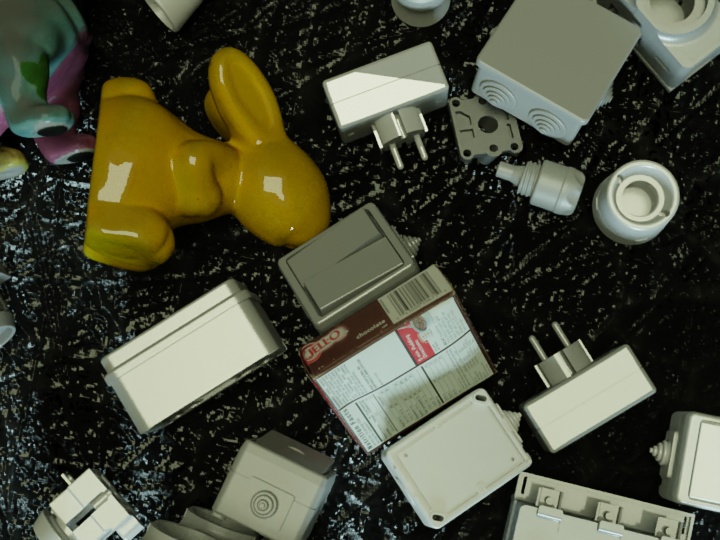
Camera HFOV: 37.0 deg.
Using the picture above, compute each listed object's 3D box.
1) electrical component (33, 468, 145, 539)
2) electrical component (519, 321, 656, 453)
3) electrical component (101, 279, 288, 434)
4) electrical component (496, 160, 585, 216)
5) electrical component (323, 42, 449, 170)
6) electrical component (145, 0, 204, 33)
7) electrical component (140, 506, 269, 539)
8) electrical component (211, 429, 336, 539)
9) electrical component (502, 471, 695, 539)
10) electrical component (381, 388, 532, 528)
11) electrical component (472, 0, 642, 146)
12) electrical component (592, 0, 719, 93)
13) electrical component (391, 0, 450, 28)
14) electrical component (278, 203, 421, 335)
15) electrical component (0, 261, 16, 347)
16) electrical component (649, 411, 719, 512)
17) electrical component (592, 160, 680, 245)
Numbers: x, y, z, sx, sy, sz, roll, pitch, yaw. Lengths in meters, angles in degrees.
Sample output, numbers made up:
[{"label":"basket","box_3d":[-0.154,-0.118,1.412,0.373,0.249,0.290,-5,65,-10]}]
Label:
[{"label":"electrical component","box_3d":[-0.194,0.175,0.755,0.055,0.048,0.066,-42,82,-10]},{"label":"electrical component","box_3d":[0.146,0.073,0.747,0.083,0.047,0.075,-31,82,-1]},{"label":"electrical component","box_3d":[-0.114,0.059,0.749,0.113,0.078,0.057,-32,85,-1]},{"label":"electrical component","box_3d":[0.128,-0.063,0.772,0.061,0.035,0.035,19,84,8]},{"label":"electrical component","box_3d":[0.026,-0.111,0.778,0.083,0.047,0.075,-21,83,0]},{"label":"electrical component","box_3d":[-0.127,-0.215,0.805,0.065,0.044,0.044,-42,82,-7]},{"label":"electrical component","box_3d":[-0.080,0.200,0.673,0.105,0.186,0.060,21,84,6]},{"label":"electrical component","box_3d":[-0.055,0.146,0.724,0.062,0.096,0.061,25,84,6]},{"label":"electrical component","box_3d":[0.160,0.189,0.723,0.121,0.063,0.078,13,83,5]},{"label":"electrical component","box_3d":[0.070,0.126,0.741,0.096,0.061,0.061,-32,82,-9]},{"label":"electrical component","box_3d":[0.138,-0.149,0.768,0.100,0.048,0.099,31,72,7]},{"label":"electrical component","box_3d":[0.211,-0.239,0.778,0.105,0.060,0.186,-38,82,-2]},{"label":"electrical component","box_3d":[0.044,-0.208,0.786,0.045,0.055,0.045,0,83,3]},{"label":"electrical component","box_3d":[0.000,0.000,0.750,0.096,0.061,0.061,-32,63,-1]},{"label":"electrical component","box_3d":[-0.285,0.031,0.773,0.078,0.058,0.057,-33,79,-1]},{"label":"electrical component","box_3d":[0.246,0.132,0.727,0.096,0.061,0.061,11,83,5]},{"label":"electrical component","box_3d":[0.196,-0.048,0.760,0.055,0.047,0.055,0,83,3]}]
